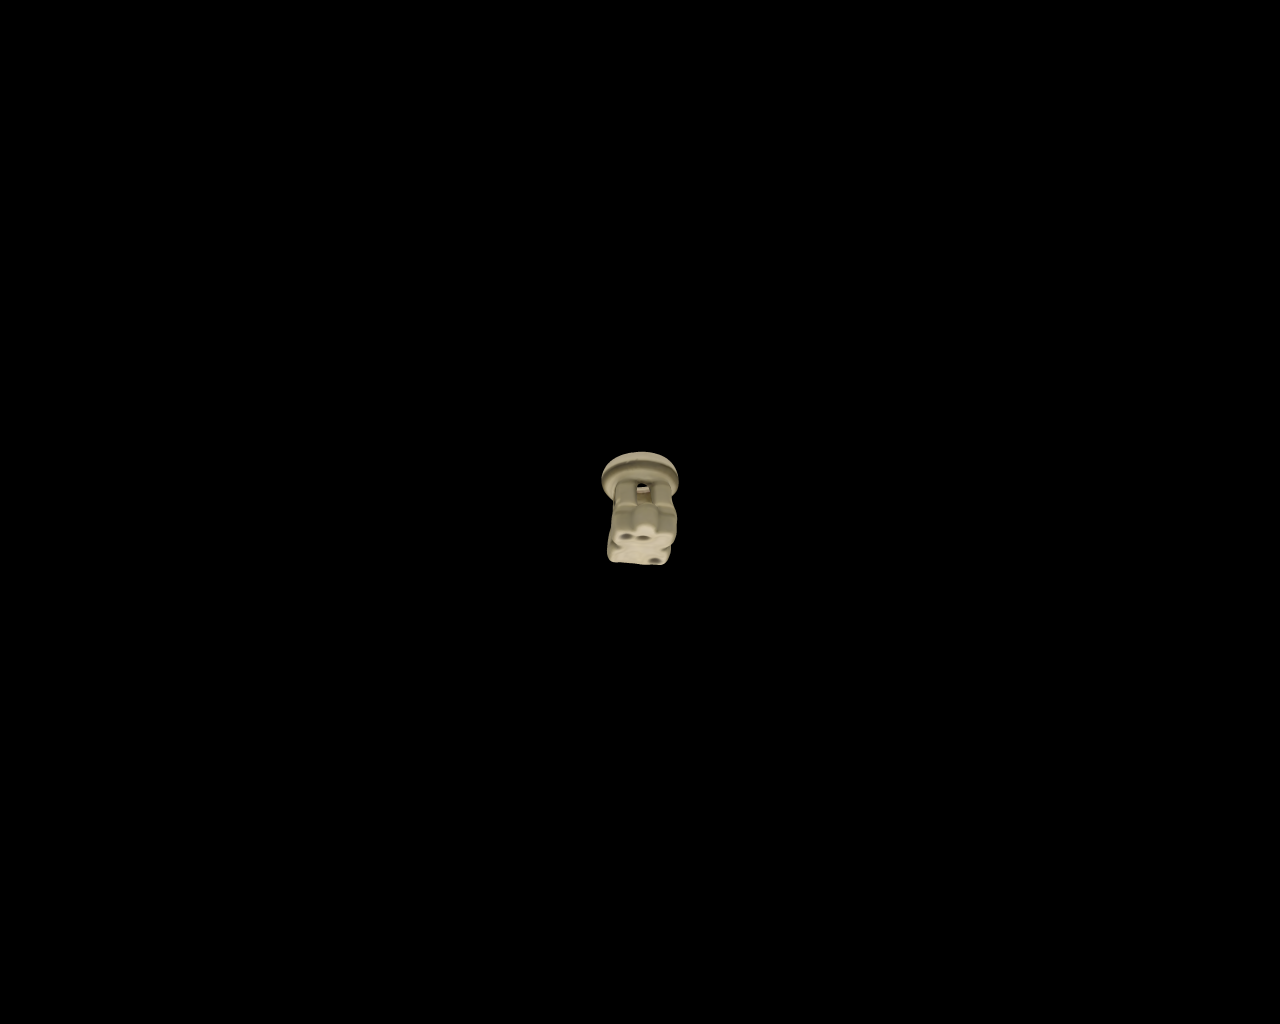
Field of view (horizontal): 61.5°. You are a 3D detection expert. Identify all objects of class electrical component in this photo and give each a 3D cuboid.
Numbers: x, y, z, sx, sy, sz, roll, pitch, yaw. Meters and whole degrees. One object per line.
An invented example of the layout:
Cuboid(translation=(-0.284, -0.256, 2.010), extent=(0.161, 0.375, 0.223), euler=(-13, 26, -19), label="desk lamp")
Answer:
Cuboid(translation=(0.001, -0.003, 0.650), extent=(0.048, 0.055, 0.066), euler=(4, -29, -6), label="electrical component")
